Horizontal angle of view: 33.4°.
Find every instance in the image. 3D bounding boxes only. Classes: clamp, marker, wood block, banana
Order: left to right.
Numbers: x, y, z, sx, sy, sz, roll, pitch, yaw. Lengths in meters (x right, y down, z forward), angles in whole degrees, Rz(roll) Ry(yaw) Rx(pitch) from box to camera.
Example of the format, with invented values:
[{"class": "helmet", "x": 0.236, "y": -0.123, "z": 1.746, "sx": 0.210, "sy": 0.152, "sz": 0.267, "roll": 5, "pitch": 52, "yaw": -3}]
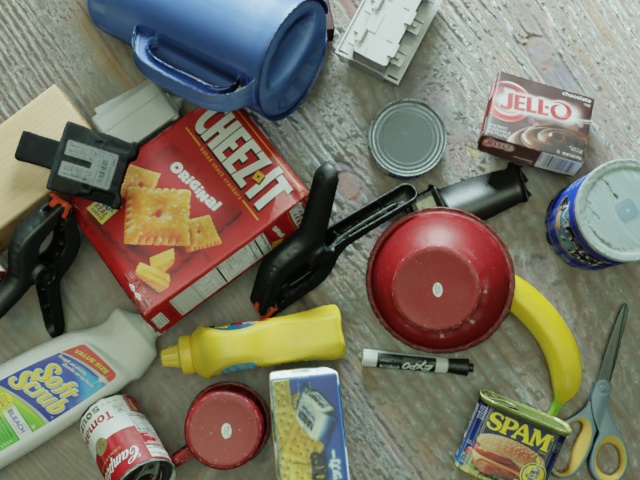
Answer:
[{"class": "wood block", "x": -0.328, "y": -0.061, "z": 1.136, "sx": 0.206, "sy": 0.090, "sz": 0.091, "roll": -38, "pitch": 87, "yaw": -3}, {"class": "clamp", "x": -0.288, "y": 0.036, "z": 1.107, "sx": 0.039, "sy": 0.120, "sz": 0.171, "roll": 35, "pitch": 99, "yaw": 27}, {"class": "clamp", "x": -0.007, "y": 0.001, "z": 1.111, "sx": 0.210, "sy": 0.164, "sz": 0.036, "roll": -45, "pitch": 60, "yaw": 16}, {"class": "marker", "x": 0.106, "y": 0.133, "z": 1.158, "sx": 0.121, "sy": 0.020, "sz": 0.020, "roll": 6, "pitch": 85, "yaw": 0}, {"class": "banana", "x": 0.229, "y": 0.096, "z": 1.154, "sx": 0.069, "sy": 0.037, "sz": 0.198, "roll": -31, "pitch": 86, "yaw": -4}]

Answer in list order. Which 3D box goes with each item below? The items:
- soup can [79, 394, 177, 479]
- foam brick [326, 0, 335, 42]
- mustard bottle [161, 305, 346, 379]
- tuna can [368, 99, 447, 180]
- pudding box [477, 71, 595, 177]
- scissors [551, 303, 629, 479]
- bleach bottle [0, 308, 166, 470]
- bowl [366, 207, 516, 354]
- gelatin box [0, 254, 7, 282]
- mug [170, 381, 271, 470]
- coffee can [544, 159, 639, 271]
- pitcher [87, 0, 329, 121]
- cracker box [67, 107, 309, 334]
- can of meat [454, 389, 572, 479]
[{"class": "soup can", "x": -0.199, "y": 0.216, "z": 1.101, "sx": 0.068, "sy": 0.068, "sz": 0.102, "roll": -38, "pitch": 50, "yaw": -4}, {"class": "foam brick", "x": -0.017, "y": -0.257, "z": 1.176, "sx": 0.053, "sy": 0.051, "sz": 0.078, "roll": -13, "pitch": 85, "yaw": -2}, {"class": "mustard bottle", "x": -0.071, "y": 0.110, "z": 1.120, "sx": 0.191, "sy": 0.096, "sz": 0.058, "roll": -9, "pitch": 86, "yaw": -1}, {"class": "tuna can", "x": 0.095, "y": -0.110, "z": 1.173, "sx": 0.086, "sy": 0.034, "sz": 0.086, "roll": 0, "pitch": 85, "yaw": -1}, {"class": "pudding box", "x": 0.234, "y": -0.126, "z": 1.160, "sx": 0.113, "sy": 0.039, "sz": 0.090, "roll": 17, "pitch": 62, "yaw": -1}, {"class": "scissors", "x": 0.319, "y": 0.178, "z": 1.159, "sx": 0.096, "sy": 0.016, "sz": 0.201, "roll": 33, "pitch": 85, "yaw": 1}, {"class": "bleach bottle", "x": -0.275, "y": 0.143, "z": 1.132, "sx": 0.250, "sy": 0.068, "sz": 0.102, "roll": -34, "pitch": 89, "yaw": -5}, {"class": "bowl", "x": 0.124, "y": 0.047, "z": 1.127, "sx": 0.162, "sy": 0.055, "sz": 0.162, "roll": 1, "pitch": 98, "yaw": 11}, {"class": "gelatin box", "x": -0.363, "y": 0.048, "z": 1.126, "sx": 0.073, "sy": 0.089, "sz": 0.030, "roll": -41, "pitch": 90, "yaw": -4}, {"class": "mug", "x": -0.109, "y": 0.202, "z": 1.118, "sx": 0.117, "sy": 0.081, "sz": 0.093, "roll": -30, "pitch": 86, "yaw": -3}, {"class": "coffee can", "x": 0.300, "y": -0.023, "z": 1.114, "sx": 0.103, "sy": 0.140, "sz": 0.103, "roll": 0, "pitch": 85, "yaw": -1}, {"class": "pitcher", "x": -0.125, "y": -0.222, "z": 1.104, "sx": 0.243, "sy": 0.149, "sz": 0.145, "roll": 26, "pitch": 98, "yaw": 20}, {"class": "cracker box", "x": -0.134, "y": -0.033, "z": 1.122, "sx": 0.213, "sy": 0.072, "sz": 0.164, "roll": -37, "pitch": 69, "yaw": -4}, {"class": "can of meat", "x": 0.201, "y": 0.216, "z": 1.128, "sx": 0.102, "sy": 0.057, "sz": 0.084, "roll": 22, "pitch": 96, "yaw": 5}]
